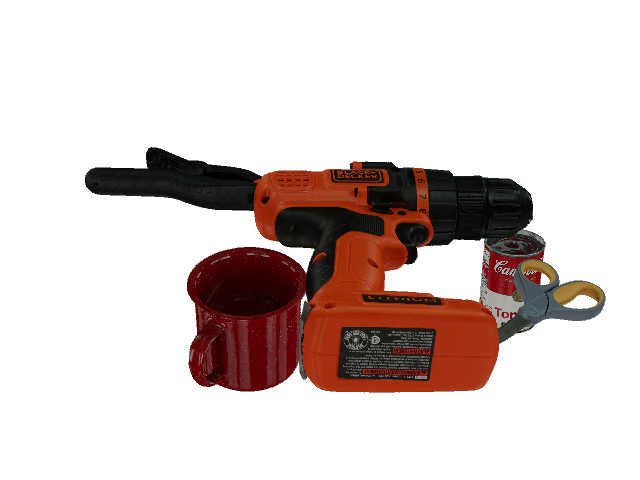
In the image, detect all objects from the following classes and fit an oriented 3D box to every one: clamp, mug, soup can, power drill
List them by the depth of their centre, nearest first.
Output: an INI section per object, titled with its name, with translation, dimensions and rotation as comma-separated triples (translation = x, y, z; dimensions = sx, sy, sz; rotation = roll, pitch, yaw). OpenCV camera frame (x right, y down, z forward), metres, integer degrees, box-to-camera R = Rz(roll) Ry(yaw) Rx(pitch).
[power drill]
translation = 0.053, 0.014, 0.643
dimensions = 0.184, 0.057, 0.187
rotation = -1, 30, -3
[mug]
translation = -0.063, 0.070, 0.833
dimensions = 0.093, 0.081, 0.117
rotation = 18, 38, 23
[clamp]
translation = -0.128, -0.053, 0.987
dimensions = 0.172, 0.039, 0.120
rotation = 12, 26, 29
[soup can]
translation = 0.217, 0.046, 1.216
dimensions = 0.068, 0.102, 0.068
rotation = 0, 27, 0

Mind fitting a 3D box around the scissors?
[scissors]
translation = 0.180, 0.056, 0.971
dimensions = 0.201, 0.016, 0.096
rotation = -9, 37, -38
